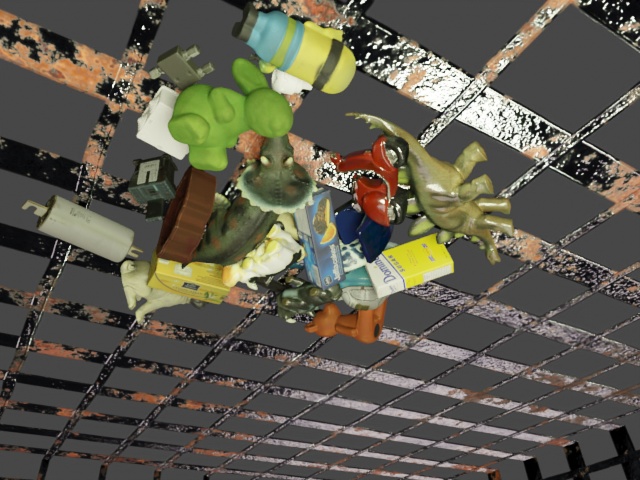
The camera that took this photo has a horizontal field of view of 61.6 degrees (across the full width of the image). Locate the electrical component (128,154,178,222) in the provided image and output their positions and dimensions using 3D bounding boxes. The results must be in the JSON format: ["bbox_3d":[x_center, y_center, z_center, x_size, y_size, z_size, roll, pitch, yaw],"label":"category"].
[{"bbox_3d":[-0.300,-0.093,0.960,0.075,0.119,0.047,-7,143,9],"label":"electrical component"}]

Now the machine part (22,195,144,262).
[{"bbox_3d":[-0.466,-0.021,1.075,0.079,0.079,0.243,-32,133,32],"label":"machine part"}]

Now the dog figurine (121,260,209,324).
[{"bbox_3d":[-0.343,0.094,1.234,0.191,0.121,0.172,-14,147,-8],"label":"dog figurine"}]

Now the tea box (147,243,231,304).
[{"bbox_3d":[-0.286,0.070,1.191,0.169,0.098,0.068,20,137,-25],"label":"tea box"}]

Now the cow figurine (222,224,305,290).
[{"bbox_3d":[-0.115,0.046,1.070,0.167,0.068,0.098,-34,139,25],"label":"cow figurine"}]

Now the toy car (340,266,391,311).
[{"bbox_3d":[0.104,0.112,1.258,0.162,0.103,0.109,2,155,-7],"label":"toy car"}]

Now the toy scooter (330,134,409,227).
[{"bbox_3d":[0.086,-0.104,0.938,0.135,0.075,0.183,8,133,17],"label":"toy scooter"}]

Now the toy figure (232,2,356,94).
[{"bbox_3d":[-0.034,-0.270,0.774,0.180,0.089,0.082,17,144,-28],"label":"toy figure"}]

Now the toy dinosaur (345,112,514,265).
[{"bbox_3d":[0.228,-0.093,1.015,0.199,0.105,0.470,-21,128,28],"label":"toy dinosaur"}]

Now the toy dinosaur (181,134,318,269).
[{"bbox_3d":[-0.140,-0.033,0.953,0.131,0.192,0.404,34,112,-14],"label":"toy dinosaur"}]

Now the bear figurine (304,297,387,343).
[{"bbox_3d":[0.064,0.196,1.390,0.196,0.131,0.120,9,-171,32],"label":"bear figurine"}]

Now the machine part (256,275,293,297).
[{"bbox_3d":[-0.123,0.101,1.277,0.084,0.039,0.138,1,156,37],"label":"machine part"}]

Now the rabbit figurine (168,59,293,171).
[{"bbox_3d":[-0.119,-0.188,0.818,0.170,0.159,0.121,-1,144,13],"label":"rabbit figurine"}]

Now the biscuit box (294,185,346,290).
[{"bbox_3d":[-0.002,-0.003,1.062,0.063,0.059,0.202,-24,118,-25],"label":"biscuit box"}]

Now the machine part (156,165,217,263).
[{"bbox_3d":[-0.243,-0.046,0.985,0.056,0.179,0.179,20,137,-24],"label":"machine part"}]

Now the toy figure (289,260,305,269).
[{"bbox_3d":[-0.081,0.040,1.201,0.155,0.058,0.064,-3,136,7],"label":"toy figure"}]

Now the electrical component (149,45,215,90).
[{"bbox_3d":[-0.213,-0.262,0.826,0.094,0.021,0.063,-20,140,19],"label":"electrical component"}]

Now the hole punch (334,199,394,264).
[{"bbox_3d":[0.101,-0.030,1.072,0.116,0.092,0.142,-36,136,-9],"label":"hole punch"}]

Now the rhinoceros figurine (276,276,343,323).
[{"bbox_3d":[-0.033,0.131,1.239,0.190,0.073,0.112,-28,139,36],"label":"rhinoceros figurine"}]

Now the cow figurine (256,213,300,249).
[{"bbox_3d":[-0.133,-0.001,1.120,0.127,0.085,0.195,29,129,-34],"label":"cow figurine"}]
